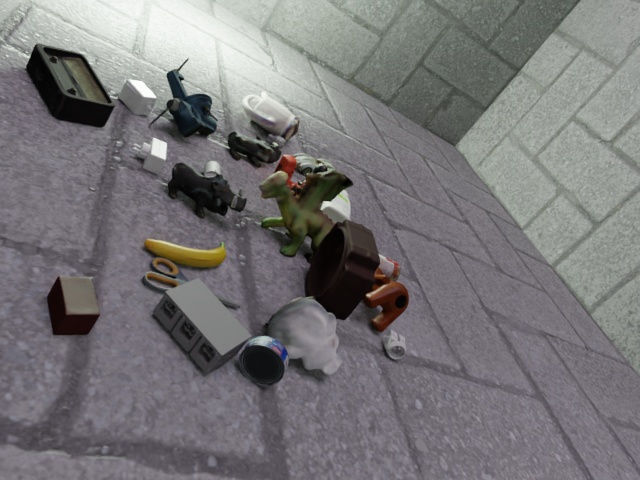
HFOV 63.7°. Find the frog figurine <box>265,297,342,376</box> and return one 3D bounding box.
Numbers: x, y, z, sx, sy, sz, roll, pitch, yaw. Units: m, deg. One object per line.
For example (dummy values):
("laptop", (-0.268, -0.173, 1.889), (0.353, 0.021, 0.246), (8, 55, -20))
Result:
("frog figurine", (-0.024, 0.199, 1.022), (0.138, 0.120, 0.161), (-24, 70, -25))

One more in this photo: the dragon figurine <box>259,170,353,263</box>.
("dragon figurine", (0.004, -0.068, 1.346), (0.408, 0.239, 0.125), (16, 28, -33))

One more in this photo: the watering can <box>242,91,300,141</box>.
("watering can", (-0.173, -0.470, 1.909), (0.223, 0.102, 0.354), (35, 24, -8))
